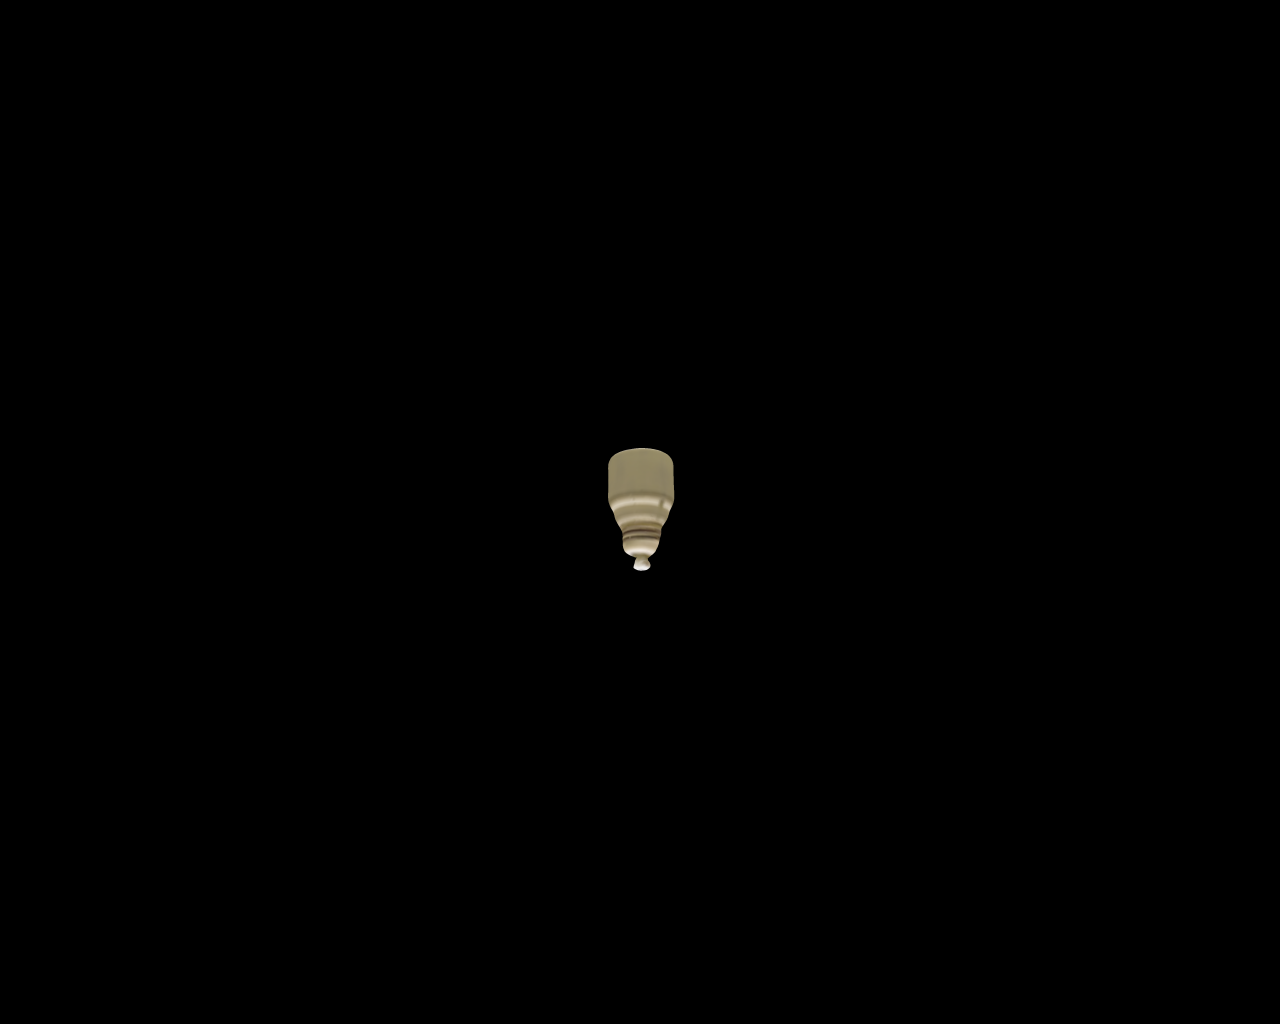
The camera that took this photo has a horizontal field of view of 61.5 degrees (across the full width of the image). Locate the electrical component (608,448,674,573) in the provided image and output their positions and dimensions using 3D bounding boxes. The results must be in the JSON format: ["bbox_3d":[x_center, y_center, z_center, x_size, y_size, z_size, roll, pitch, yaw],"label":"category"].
[{"bbox_3d":[0.001,-0.003,0.650,0.040,0.078,0.040,0,-19,0],"label":"electrical component"}]
